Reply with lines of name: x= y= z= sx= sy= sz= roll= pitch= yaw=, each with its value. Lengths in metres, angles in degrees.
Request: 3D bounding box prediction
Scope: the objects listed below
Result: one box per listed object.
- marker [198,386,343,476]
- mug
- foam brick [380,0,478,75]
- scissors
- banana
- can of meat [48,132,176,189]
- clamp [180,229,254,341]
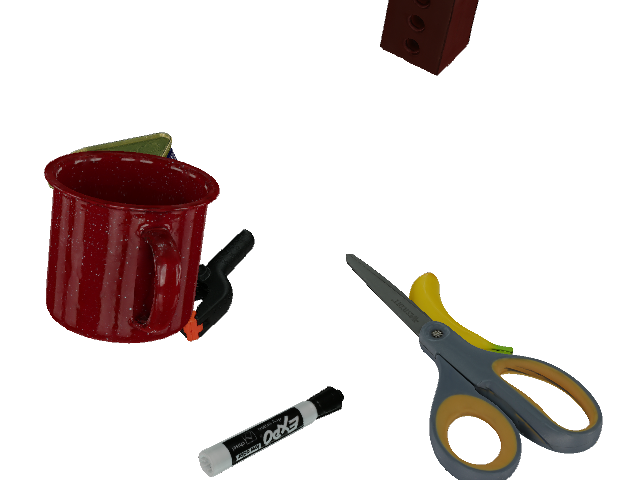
marker: x=-0.031 y=0.133 z=0.754 sx=0.120 sy=0.020 sz=0.020 roll=-22 pitch=13 yaw=-34
mug: x=-0.100 y=0.008 z=0.573 sx=0.093 sy=0.081 sz=0.117 roll=-3 pitch=24 yaw=-30
foam brick: x=0.082 y=-0.172 z=0.782 sx=0.053 sy=0.078 sz=0.051 roll=29 pitch=54 yaw=17
scissors: x=0.058 y=0.069 z=0.592 sx=0.202 sy=0.016 sz=0.096 roll=27 pitch=50 yaw=37
banana: x=0.139 y=0.089 z=1.206 sx=0.069 sy=0.037 sz=0.198 roll=4 pitch=23 yaw=-25
can of meat: x=-0.153 y=-0.031 z=0.856 sx=0.102 sy=0.084 sz=0.057 roll=-9 pitch=35 yaw=19
clamp: x=-0.125 y=0.041 z=1.172 sx=0.120 sy=0.039 sz=0.171 roll=-13 pitch=40 yaw=-2
